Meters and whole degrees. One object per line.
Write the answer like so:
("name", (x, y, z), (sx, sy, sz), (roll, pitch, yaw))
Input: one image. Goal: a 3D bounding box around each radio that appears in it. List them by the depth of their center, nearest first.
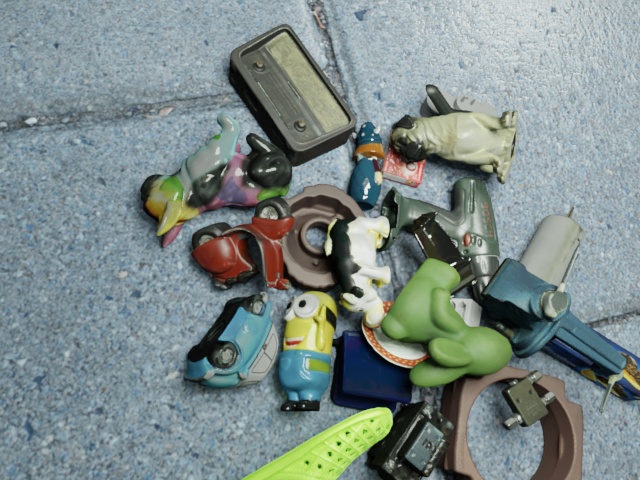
("radio", (-0.053, -0.250, 0.939), (0.131, 0.073, 0.229), (-31, 80, -18))

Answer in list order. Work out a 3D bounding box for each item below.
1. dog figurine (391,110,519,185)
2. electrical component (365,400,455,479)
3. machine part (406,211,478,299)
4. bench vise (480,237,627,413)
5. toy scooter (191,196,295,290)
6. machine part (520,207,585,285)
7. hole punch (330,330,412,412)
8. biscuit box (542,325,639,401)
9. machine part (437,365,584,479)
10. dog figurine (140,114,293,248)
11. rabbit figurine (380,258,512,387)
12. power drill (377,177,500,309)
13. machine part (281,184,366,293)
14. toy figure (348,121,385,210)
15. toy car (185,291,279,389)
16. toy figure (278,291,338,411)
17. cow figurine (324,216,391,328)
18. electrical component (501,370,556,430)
("dog figurine", (0.235, -0.172, 0.932), (0.191, 0.172, 0.121), (12, 88, 27))
("electrical component", (0.128, 0.291, 0.767), (0.058, 0.134, 0.115), (38, 68, 2))
("machine part", (0.188, 0.025, 0.845), (0.084, 0.039, 0.138), (-28, 94, -5))
("bench vise", (0.338, 0.121, 0.761), (0.241, 0.223, 0.129), (36, 70, 4))
("toy scooter", (-0.108, 0.025, 0.812), (0.184, 0.075, 0.135), (-22, 86, 23))
("machine part", (0.386, 0.042, 0.925), (0.079, 0.079, 0.243), (35, 70, 2))
("hole punch", (0.080, 0.196, 0.815), (0.142, 0.092, 0.116), (9, 67, -4))
("biscuit box", (0.452, 0.190, 0.898), (0.203, 0.059, 0.063), (32, 70, 1))
("machine part", (0.287, 0.299, 0.820), (0.201, 0.087, 0.201), (14, 72, -5))
("dog figurine", (-0.168, -0.072, 0.847), (0.191, 0.108, 0.219), (34, 74, -2))
("rabbit figurine", (0.183, 0.128, 0.750), (0.170, 0.121, 0.159), (32, 41, 20))
("power drill", (0.205, -0.003, 0.906), (0.207, 0.086, 0.232), (7, 73, -4))
("machine part", (-0.002, -0.003, 0.879), (0.179, 0.056, 0.179), (3, 71, -10))
("toy figure", (0.081, -0.130, 0.933), (0.064, 0.057, 0.154), (5, 74, 13))
("toy car", (-0.116, 0.158, 0.790), (0.103, 0.109, 0.161), (46, 57, -18))
("toy figure", (-0.019, 0.165, 0.806), (0.082, 0.089, 0.180), (-4, 69, 17))
("cow figurine", (0.055, 0.047, 0.806), (0.098, 0.068, 0.167), (4, 69, -7))
("electrical component", (0.298, 0.234, 0.785), (0.094, 0.021, 0.063), (-27, 79, -16))
